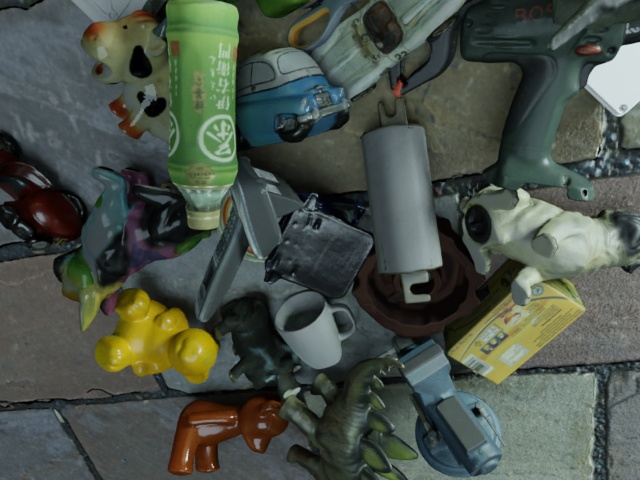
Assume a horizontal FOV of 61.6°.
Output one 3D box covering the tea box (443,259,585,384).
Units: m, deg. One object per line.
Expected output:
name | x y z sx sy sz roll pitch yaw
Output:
tea box | 0.261 0.108 0.743 0.098 0.068 0.169 33 117 -11

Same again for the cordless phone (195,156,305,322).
cordless phone | -0.108 0.000 0.654 0.088 0.147 0.184 22 104 -25

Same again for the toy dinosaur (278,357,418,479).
toy dinosaur | 0.044 0.288 0.792 0.199 0.105 0.470 30 141 29

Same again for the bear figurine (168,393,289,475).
bear figurine | -0.136 0.321 0.890 0.196 0.132 0.120 -4 160 18

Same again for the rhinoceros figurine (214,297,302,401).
rhinoceros figurine | -0.089 0.169 0.832 0.112 0.073 0.190 -19 113 6

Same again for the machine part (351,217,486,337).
machine part | 0.132 0.050 0.737 0.179 0.056 0.179 4 121 6

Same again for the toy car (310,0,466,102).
toy car | 0.064 -0.216 0.567 0.202 0.056 0.073 -32 89 39

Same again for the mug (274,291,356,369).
mug | 0.002 0.135 0.797 0.110 0.081 0.107 -21 124 6

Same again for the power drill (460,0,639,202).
power drill | 0.249 -0.144 0.522 0.232 0.086 0.207 9 118 17

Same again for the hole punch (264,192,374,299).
hole punch | -0.001 -0.002 0.699 0.116 0.092 0.142 23 119 -13

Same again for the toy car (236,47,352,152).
toy car | -0.047 -0.159 0.595 0.162 0.109 0.102 4 114 52

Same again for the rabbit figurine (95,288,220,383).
rabbit figurine | -0.218 0.161 0.793 0.173 0.122 0.162 5 153 35

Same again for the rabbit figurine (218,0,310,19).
rabbit figurine | -0.034 -0.318 0.507 0.121 0.159 0.170 4 165 -40

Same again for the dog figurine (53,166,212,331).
dog figurine | -0.251 0.020 0.714 0.192 0.108 0.219 19 102 1

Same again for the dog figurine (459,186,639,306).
dog figurine | 0.291 -0.016 0.667 0.190 0.172 0.121 -12 144 -25

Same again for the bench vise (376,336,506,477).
bench vise | 0.178 0.256 0.790 0.129 0.224 0.240 -39 141 -13

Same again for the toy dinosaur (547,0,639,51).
toy dinosaur | 0.293 -0.253 0.407 0.192 0.405 0.131 8 149 26

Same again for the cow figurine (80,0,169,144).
cow figurine | -0.175 -0.172 0.604 0.127 0.086 0.194 -48 140 10

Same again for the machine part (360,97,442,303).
machine part | 0.095 -0.046 0.636 0.079 0.079 0.243 -7 90 12

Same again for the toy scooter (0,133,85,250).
toy scooter | -0.408 -0.051 0.714 0.075 0.135 0.183 -31 112 21
